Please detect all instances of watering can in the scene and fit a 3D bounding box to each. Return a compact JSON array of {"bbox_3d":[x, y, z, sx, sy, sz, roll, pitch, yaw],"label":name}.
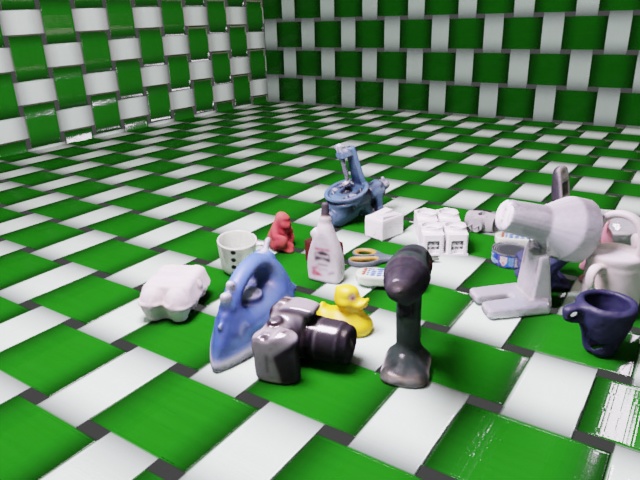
[{"bbox_3d":[0.537,0.036,1.039,0.100,0.194,0.173,11,25,30],"label":"watering can"}]

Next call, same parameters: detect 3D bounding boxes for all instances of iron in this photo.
[{"bbox_3d":[-0.127,0.100,0.993,0.118,0.141,0.259,5,22,16],"label":"iron"}]

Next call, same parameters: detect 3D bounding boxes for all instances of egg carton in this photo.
[{"bbox_3d":[-0.277,0.099,1.104,0.107,0.069,0.150,1,22,7],"label":"egg carton"}]

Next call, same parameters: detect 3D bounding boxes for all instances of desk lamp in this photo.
[{"bbox_3d":[0.394,0.025,1.051,0.203,0.214,0.117,-5,22,-10],"label":"desk lamp"}]

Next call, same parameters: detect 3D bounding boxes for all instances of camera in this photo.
[{"bbox_3d":[-0.019,0.153,0.906,0.136,0.101,0.143,7,23,21],"label":"camera"}]

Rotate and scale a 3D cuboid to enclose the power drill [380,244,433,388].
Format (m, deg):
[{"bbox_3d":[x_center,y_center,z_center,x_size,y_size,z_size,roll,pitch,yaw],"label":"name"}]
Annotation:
[{"bbox_3d":[0.132,0.109,0.861,0.075,0.208,0.230,4,22,13],"label":"power drill"}]

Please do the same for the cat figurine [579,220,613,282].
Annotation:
[{"bbox_3d":[0.578,0.017,1.189,0.067,0.118,0.128,6,23,18],"label":"cat figurine"}]

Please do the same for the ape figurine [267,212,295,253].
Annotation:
[{"bbox_3d":[-0.090,-0.022,1.369,0.075,0.092,0.078,12,25,31],"label":"ape figurine"}]

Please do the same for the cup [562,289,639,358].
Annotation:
[{"bbox_3d":[0.441,0.139,0.918,0.118,0.095,0.091,-4,22,-7],"label":"cup"}]

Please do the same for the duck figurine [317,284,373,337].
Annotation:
[{"bbox_3d":[0.043,0.118,1.012,0.104,0.086,0.078,8,24,23],"label":"duck figurine"}]

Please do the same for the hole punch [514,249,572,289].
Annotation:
[{"bbox_3d":[0.453,0.046,1.161,0.101,0.091,0.108,-1,21,1],"label":"hole punch"}]

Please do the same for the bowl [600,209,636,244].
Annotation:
[{"bbox_3d":[0.657,-0.012,1.318,0.167,0.075,0.167,-1,21,1],"label":"bowl"}]

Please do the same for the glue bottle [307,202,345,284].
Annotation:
[{"bbox_3d":[0.011,0.004,1.184,0.078,0.173,0.037,7,23,20],"label":"glue bottle"}]

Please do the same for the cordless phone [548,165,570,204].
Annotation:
[{"bbox_3d":[0.593,-0.094,1.379,0.093,0.185,0.148,16,27,37],"label":"cordless phone"}]

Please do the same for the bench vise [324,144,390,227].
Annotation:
[{"bbox_3d":[0.091,-0.158,1.527,0.121,0.220,0.208,14,26,34],"label":"bench vise"}]
